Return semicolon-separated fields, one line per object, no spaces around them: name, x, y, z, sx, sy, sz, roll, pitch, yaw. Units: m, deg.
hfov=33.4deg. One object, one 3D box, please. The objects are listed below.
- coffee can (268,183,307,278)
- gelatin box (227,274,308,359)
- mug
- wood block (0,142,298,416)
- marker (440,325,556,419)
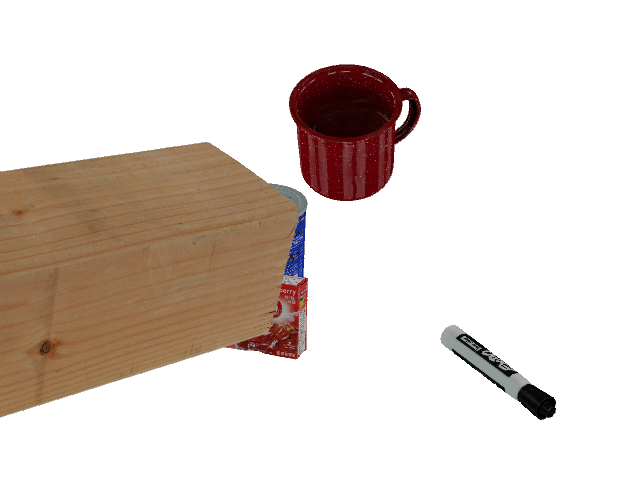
coffee can;-0.069;0.016;1.260;0.103;0.140;0.103;2;26;-1
gelatin box;-0.057;0.067;0.998;0.089;0.073;0.030;8;18;18
mug;0.032;-0.093;0.905;0.117;0.093;0.081;-25;-37;-17
wood block;-0.122;0.016;0.569;0.205;0.091;0.090;-14;39;-43
marker;0.133;0.098;0.801;0.020;0.020;0.121;0;23;-33
